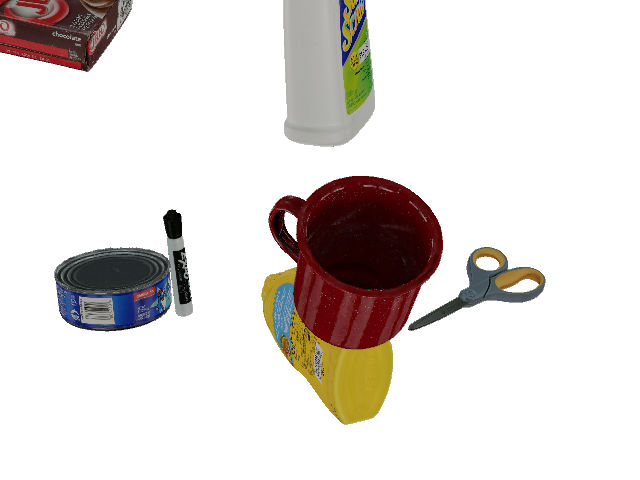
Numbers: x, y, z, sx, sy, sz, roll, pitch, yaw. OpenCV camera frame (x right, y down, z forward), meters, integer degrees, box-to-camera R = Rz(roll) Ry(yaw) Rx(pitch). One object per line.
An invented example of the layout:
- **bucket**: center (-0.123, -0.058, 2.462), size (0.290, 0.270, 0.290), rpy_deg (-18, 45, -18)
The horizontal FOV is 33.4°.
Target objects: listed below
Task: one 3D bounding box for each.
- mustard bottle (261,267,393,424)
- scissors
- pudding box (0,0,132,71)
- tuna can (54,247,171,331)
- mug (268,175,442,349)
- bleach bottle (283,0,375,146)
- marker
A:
- **mustard bottle**: center (-0.005, 0.077, 0.955), size (0.058, 0.096, 0.192), rpy_deg (-11, 27, -24)
- **scissors**: center (0.154, 0.049, 1.150), size (0.201, 0.016, 0.096), rpy_deg (-10, 40, -29)
- **pudding box**: center (-0.201, -0.178, 0.819), size (0.090, 0.039, 0.113), rpy_deg (13, 37, 2)
- **tuna can**: center (-0.155, 0.036, 0.803), size (0.086, 0.034, 0.086), rpy_deg (-1, 21, 0)
- **mug**: center (0.016, 0.013, 0.699), size (0.117, 0.093, 0.081), rpy_deg (29, -34, 12)
- **bleach bottle**: center (0.001, -0.215, 0.923), size (0.068, 0.251, 0.102), rpy_deg (9, 34, 22)
- **marker**: center (-0.149, 0.024, 1.117), size (0.020, 0.121, 0.020), rpy_deg (-3, 27, 1)
